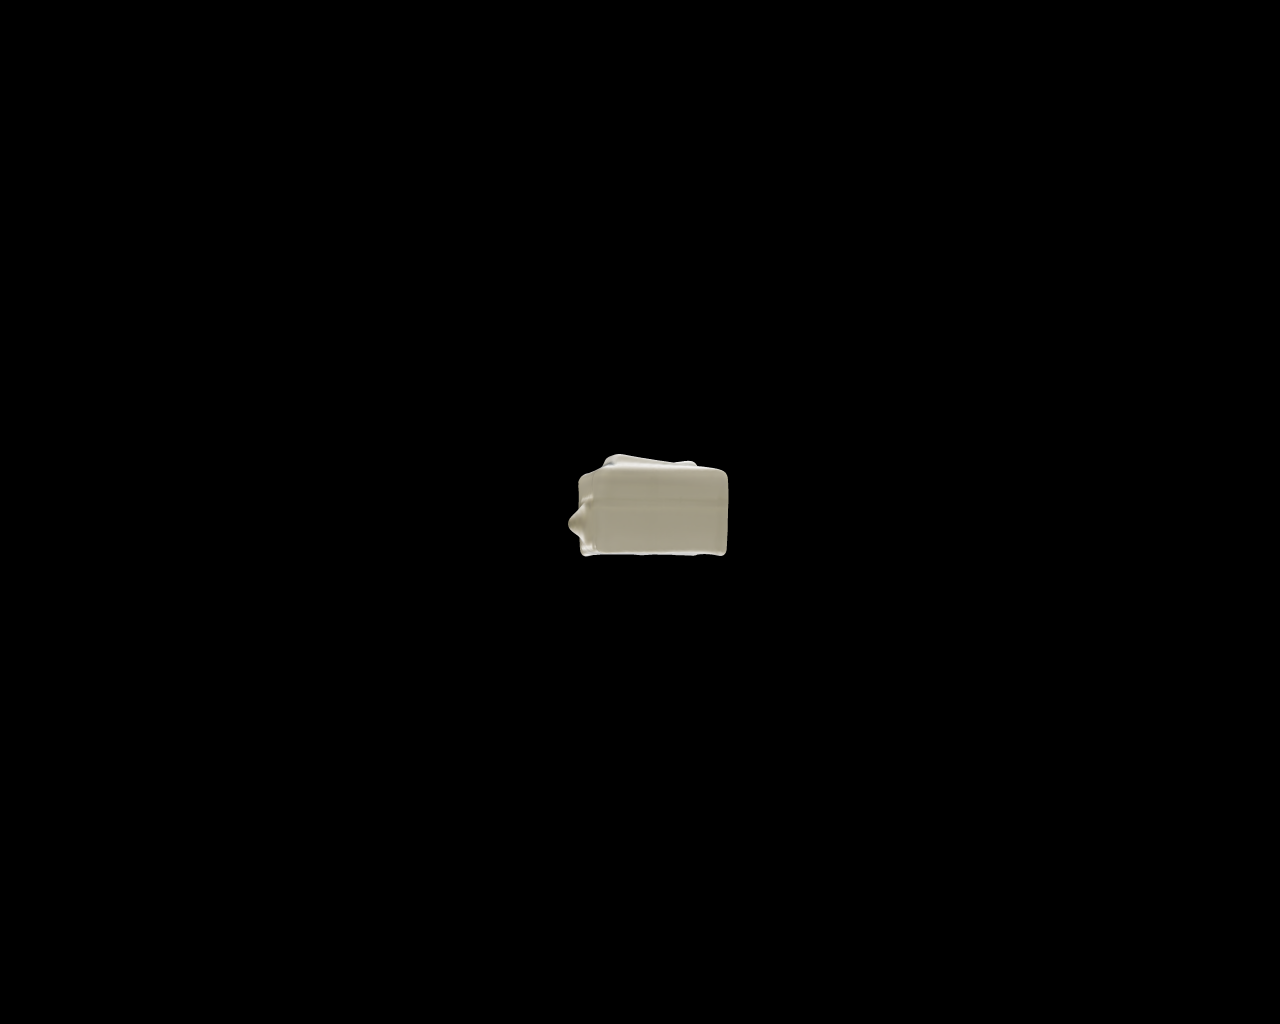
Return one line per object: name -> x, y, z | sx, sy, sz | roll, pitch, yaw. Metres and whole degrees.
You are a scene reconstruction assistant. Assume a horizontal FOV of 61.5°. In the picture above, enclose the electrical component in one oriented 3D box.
electrical component -> 0.001, -0.003, 0.650 | 0.096, 0.061, 0.061 | 1, -4, -15
